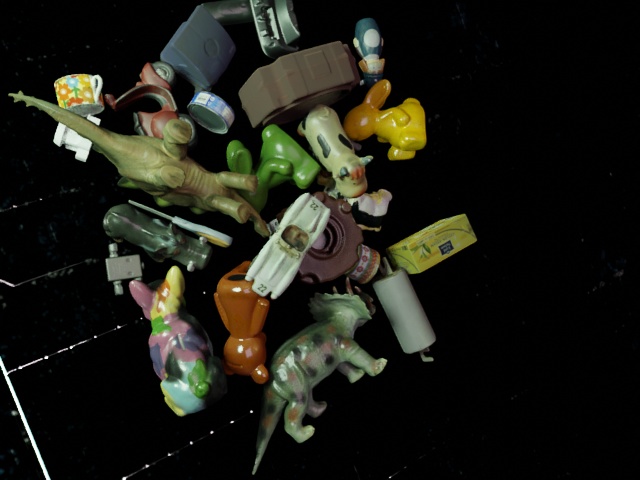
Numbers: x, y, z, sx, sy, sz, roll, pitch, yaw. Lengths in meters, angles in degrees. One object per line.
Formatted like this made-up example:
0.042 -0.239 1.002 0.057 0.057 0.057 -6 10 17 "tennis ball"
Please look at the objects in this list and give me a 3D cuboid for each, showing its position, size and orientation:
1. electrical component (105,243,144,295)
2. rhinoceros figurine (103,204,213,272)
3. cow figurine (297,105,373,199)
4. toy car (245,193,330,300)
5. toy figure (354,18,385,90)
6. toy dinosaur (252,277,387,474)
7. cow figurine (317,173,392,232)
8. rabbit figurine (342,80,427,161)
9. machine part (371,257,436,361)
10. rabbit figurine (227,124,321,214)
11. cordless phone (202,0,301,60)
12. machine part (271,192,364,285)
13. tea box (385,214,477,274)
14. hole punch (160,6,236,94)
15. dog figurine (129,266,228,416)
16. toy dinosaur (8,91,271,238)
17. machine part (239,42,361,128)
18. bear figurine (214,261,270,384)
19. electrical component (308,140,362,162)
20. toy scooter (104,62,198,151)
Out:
-0.346 0.049 0.956 0.063 0.021 0.094 -9 86 -24 "electrical component"
-0.281 -0.007 0.944 0.190 0.112 0.073 27 72 -10 "rhinoceros figurine"
0.033 -0.168 1.024 0.085 0.127 0.195 -26 84 -11 "cow figurine"
-0.055 0.010 0.941 0.073 0.056 0.202 37 71 -12 "toy car"
0.111 -0.407 1.189 0.064 0.058 0.154 -9 87 15 "toy figure"
-0.022 0.236 1.023 0.405 0.131 0.192 -39 86 -18 "toy dinosaur"
0.062 -0.079 1.122 0.167 0.068 0.098 19 82 -18 "cow figurine"
0.133 -0.255 1.149 0.173 0.122 0.162 -1 90 -4 "rabbit figurine"
0.176 0.147 1.131 0.079 0.079 0.243 -28 95 -23 "machine part"
-0.106 -0.124 1.025 0.170 0.121 0.159 -48 119 -2 "rabbit figurine"
-0.140 -0.431 1.085 0.184 0.089 0.146 -13 89 -12 "cordless phone"
-0.002 -0.003 1.025 0.179 0.056 0.179 2 84 -22 "machine part"
0.241 0.011 1.165 0.170 0.098 0.068 -27 93 -22 "tea box"
-0.226 -0.364 1.026 0.115 0.092 0.142 33 69 -20 "hole punch"
-0.243 0.160 0.907 0.108 0.192 0.219 -21 107 -18 "dog figurine"
-0.270 -0.120 0.902 0.471 0.199 0.105 35 64 -33 "toy dinosaur"
-0.039 -0.290 1.031 0.201 0.201 0.087 -24 97 -24 "machine part"
-0.124 0.152 0.991 0.132 0.120 0.195 -30 117 -53 "bear figurine"
0.029 -0.183 1.120 0.102 0.045 0.078 25 112 -23 "electrical component"
-0.310 -0.230 0.980 0.135 0.075 0.183 -20 88 -24 "toy scooter"
